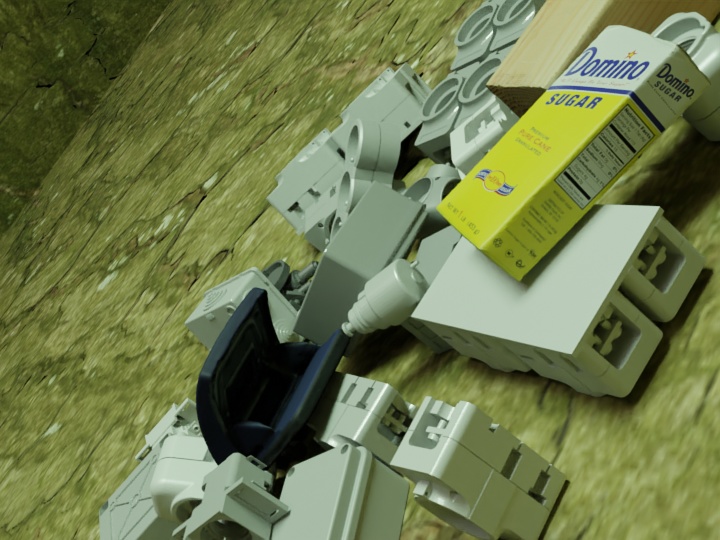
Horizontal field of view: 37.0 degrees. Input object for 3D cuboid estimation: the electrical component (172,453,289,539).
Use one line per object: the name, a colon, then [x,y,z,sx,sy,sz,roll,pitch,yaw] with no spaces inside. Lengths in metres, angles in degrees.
electrical component: [-0.091,0.170,0.769,0.081,0.042,0.063,-40,25,28]

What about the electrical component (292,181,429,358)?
electrical component: [0.000,0.000,0.900,0.108,0.056,0.108,-57,-6,-44]

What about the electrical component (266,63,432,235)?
electrical component: [-0.010,-0.132,1.128,0.186,0.060,0.105,-41,8,21]

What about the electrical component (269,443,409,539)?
electrical component: [-0.019,0.185,0.745,0.078,0.057,0.113,-30,32,39]

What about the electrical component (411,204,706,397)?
electrical component: [0.129,0.015,0.722,0.105,0.060,0.186,-56,25,-12]

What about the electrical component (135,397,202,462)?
electrical component: [-0.177,0.172,1.056,0.081,0.042,0.063,-49,28,6]

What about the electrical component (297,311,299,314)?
electrical component: [-0.035,0.033,1.011,0.035,0.035,0.061,-17,38,51]

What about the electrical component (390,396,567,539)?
electrical component: [0.069,0.123,0.639,0.050,0.089,0.055,-3,53,59]

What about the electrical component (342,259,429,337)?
electrical component: [0.018,0.025,0.811,0.078,0.040,0.040,-38,27,27]

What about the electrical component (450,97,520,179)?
electrical component: [0.115,-0.080,0.841,0.056,0.089,0.050,-38,27,27]

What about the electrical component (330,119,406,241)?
electrical component: [0.021,-0.068,1.008,0.052,0.074,0.138,-132,51,-70]

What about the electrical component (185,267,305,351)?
electrical component: [-0.108,0.055,1.031,0.100,0.099,0.048,-25,23,45]

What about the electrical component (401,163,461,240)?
electrical component: [0.071,-0.067,0.956,0.077,0.044,0.079,-14,44,53]

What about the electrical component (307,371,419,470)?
electrical component: [0.002,0.117,0.810,0.055,0.050,0.089,-58,24,-15]

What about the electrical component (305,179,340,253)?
electrical component: [-0.009,-0.056,1.071,0.089,0.050,0.055,-41,25,21]

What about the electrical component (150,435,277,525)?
electrical component: [-0.121,0.178,0.885,0.059,0.095,0.053,-80,-7,-46]

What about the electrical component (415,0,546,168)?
electrical component: [0.130,-0.184,0.997,0.105,0.060,0.186,-16,41,52]

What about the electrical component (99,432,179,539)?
electrical component: [-0.183,0.222,0.977,0.108,0.056,0.108,-48,25,7]

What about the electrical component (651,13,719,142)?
electrical component: [0.235,-0.139,0.754,0.054,0.059,0.095,-44,25,15]
